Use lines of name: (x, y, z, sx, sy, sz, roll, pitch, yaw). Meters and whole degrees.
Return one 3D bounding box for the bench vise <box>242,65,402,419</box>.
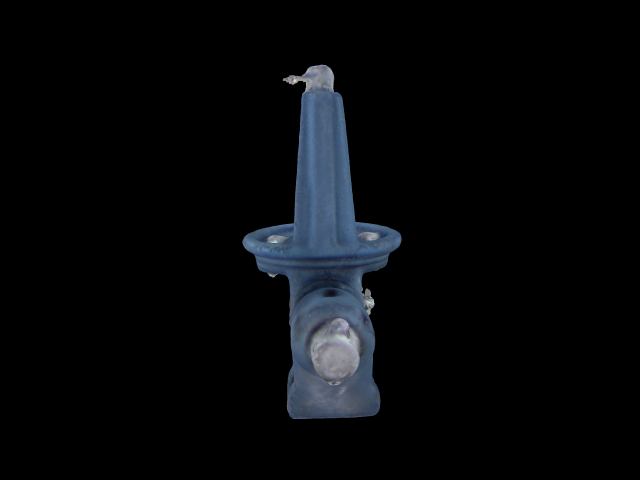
bench vise: (0.015, 0.000, 0.404, 0.122, 0.220, 0.206, -10, 29, -19)
